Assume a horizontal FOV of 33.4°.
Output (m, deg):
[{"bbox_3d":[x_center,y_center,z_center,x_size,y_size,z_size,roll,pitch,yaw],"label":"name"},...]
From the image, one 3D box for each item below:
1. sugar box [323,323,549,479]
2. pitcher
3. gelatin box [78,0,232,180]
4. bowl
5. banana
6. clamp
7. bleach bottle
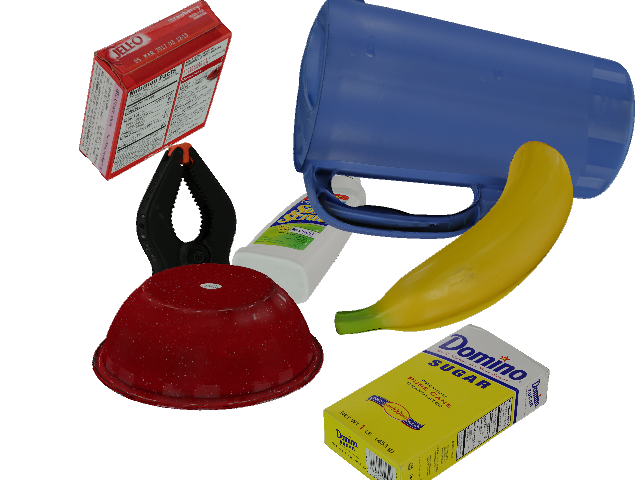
[{"bbox_3d":[0.098,0.137,0.888,0.175,0.048,0.093,-28,41,-31],"label":"sugar box"},{"bbox_3d":[0.102,-0.089,0.800,0.242,0.149,0.145,8,33,-8],"label":"pitcher"},{"bbox_3d":[-0.091,-0.081,0.581,0.073,0.030,0.089,-35,-15,-31],"label":"gelatin box"},{"bbox_3d":[-0.077,0.057,0.739,0.162,0.055,0.162,1,19,-1],"label":"bowl"},{"bbox_3d":[0.090,-0.006,0.554,0.070,0.037,0.197,17,39,36],"label":"banana"},{"bbox_3d":[-0.107,0.019,0.956,0.164,0.210,0.036,1,-1,-33],"label":"clamp"},{"bbox_3d":[-0.013,-0.017,1.340,0.103,0.068,0.250,9,34,20],"label":"bleach bottle"}]
